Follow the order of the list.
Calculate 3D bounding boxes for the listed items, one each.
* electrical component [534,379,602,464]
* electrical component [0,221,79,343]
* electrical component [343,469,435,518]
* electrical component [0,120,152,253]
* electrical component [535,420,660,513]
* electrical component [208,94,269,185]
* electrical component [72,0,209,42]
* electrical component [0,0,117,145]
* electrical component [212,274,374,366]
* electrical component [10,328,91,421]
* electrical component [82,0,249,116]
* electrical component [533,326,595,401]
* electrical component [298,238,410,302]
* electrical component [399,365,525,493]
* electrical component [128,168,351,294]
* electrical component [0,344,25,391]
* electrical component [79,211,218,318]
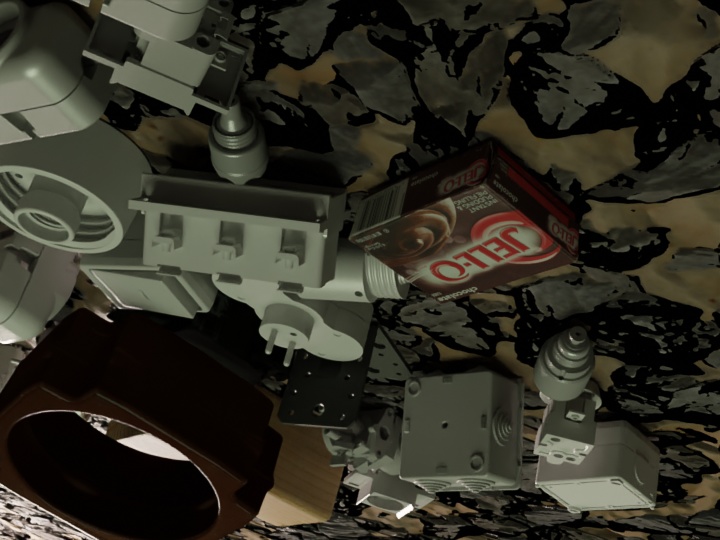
[{"bbox_3d":[0.162,0.114,0.838,0.048,0.055,0.066,14,151,2],"label":"electrical component"},{"bbox_3d":[-0.251,0.003,0.795,0.054,0.095,0.059,-11,142,38],"label":"electrical component"},{"bbox_3d":[0.030,0.198,1.032,0.081,0.063,0.042,20,149,-10],"label":"electrical component"},{"bbox_3d":[-0.199,-0.052,0.711,0.108,0.060,0.108,11,150,6],"label":"electrical component"},{"bbox_3d":[0.194,0.162,0.899,0.096,0.061,0.062,-14,139,41],"label":"electrical component"},{"bbox_3d":[-0.073,-0.080,0.634,0.035,0.035,0.061,10,148,8],"label":"electrical component"},{"bbox_3d":[-0.110,-0.157,0.499,0.095,0.053,0.059,22,150,-12],"label":"electrical component"},{"bbox_3d":[-0.193,-0.113,0.611,0.095,0.053,0.059,-4,145,30],"label":"electrical component"},{"bbox_3d":[-0.051,0.032,0.776,0.052,0.073,0.138,-14,139,41],"label":"electrical component"},{"bbox_3d":[-0.295,0.098,1.020,0.074,0.052,0.138,14,151,1],"label":"electrical component"},{"bbox_3d":[-0.098,-0.120,0.563,0.081,0.042,0.064,21,155,-16],"label":"electrical component"},{"bbox_3d":[0.149,0.064,0.773,0.040,0.040,0.078,12,150,5],"label":"electrical component"},{"bbox_3d":[0.000,0.000,0.728,0.081,0.043,0.043,3,148,20],"label":"electrical component"},{"bbox_3d":[0.080,0.128,0.857,0.100,0.099,0.048,-10,156,37],"label":"electrical component"},{"bbox_3d":[-0.075,-0.026,0.685,0.121,0.063,0.079,8,-169,12],"label":"electrical component"},{"bbox_3d":[-0.383,0.105,1.063,0.096,0.061,0.061,13,150,4],"label":"electrical component"},{"bbox_3d":[-0.153,-0.005,0.771,0.096,0.061,0.061,1,148,22],"label":"electrical component"}]
